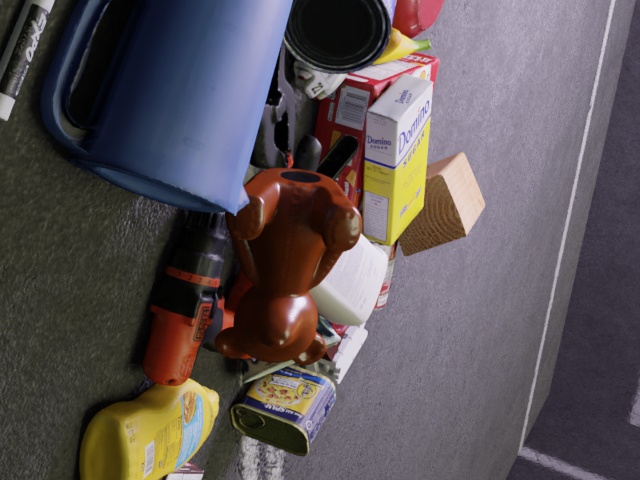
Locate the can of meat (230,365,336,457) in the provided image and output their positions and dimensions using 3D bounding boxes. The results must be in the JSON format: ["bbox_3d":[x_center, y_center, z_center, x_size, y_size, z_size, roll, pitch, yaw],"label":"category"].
[{"bbox_3d":[-0.042,0.196,1.263,0.083,0.102,0.057,-56,153,-39],"label":"can of meat"}]

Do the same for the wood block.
[{"bbox_3d":[0.160,-0.053,1.475,0.090,0.091,0.205,67,19,-6],"label":"wood block"}]

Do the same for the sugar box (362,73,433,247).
[{"bbox_3d":[0.088,-0.089,1.212,0.093,0.048,0.176,-49,152,-41],"label":"sugar box"}]

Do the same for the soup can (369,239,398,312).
[{"bbox_3d":[0.064,0.037,1.433,0.068,0.069,0.102,-32,136,-58],"label":"soup can"}]

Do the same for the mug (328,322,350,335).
[{"bbox_3d":[-0.001,0.068,1.278,0.093,0.082,0.117,-29,134,-60],"label":"mug"}]

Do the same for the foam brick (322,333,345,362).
[{"bbox_3d":[-0.004,0.111,1.349,0.053,0.051,0.078,-64,157,-19],"label":"foam brick"}]

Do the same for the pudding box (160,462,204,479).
[{"bbox_3d":[-0.172,0.284,1.104,0.113,0.039,0.090,-67,159,-4],"label":"pudding box"}]

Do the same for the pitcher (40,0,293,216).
[{"bbox_3d":[-0.101,-0.149,0.815,0.149,0.145,0.243,50,56,-79],"label":"pitcher"}]

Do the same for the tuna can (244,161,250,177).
[{"bbox_3d":[-0.103,-0.073,0.906,0.086,0.086,0.033,-67,159,-10],"label":"tuna can"}]

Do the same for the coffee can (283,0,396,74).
[{"bbox_3d":[0.022,-0.234,0.990,0.140,0.103,0.103,-77,170,-48],"label":"coffee can"}]

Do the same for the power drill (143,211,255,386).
[{"bbox_3d":[-0.100,0.052,1.064,0.187,0.057,0.184,13,96,-67],"label":"power drill"}]

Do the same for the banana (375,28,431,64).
[{"bbox_3d":[0.074,-0.222,1.200,0.197,0.070,0.037,-33,105,-72],"label":"banana"}]

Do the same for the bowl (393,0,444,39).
[{"bbox_3d":[0.113,-0.305,1.285,0.161,0.055,0.162,-50,151,-42],"label":"bowl"}]

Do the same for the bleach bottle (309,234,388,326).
[{"bbox_3d":[-0.007,0.001,1.103,0.250,0.068,0.102,49,55,-56],"label":"bleach bottle"}]

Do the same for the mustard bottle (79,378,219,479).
[{"bbox_3d":[-0.153,0.184,1.035,0.191,0.058,0.096,-24,123,-62],"label":"mustard bottle"}]

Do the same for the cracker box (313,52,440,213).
[{"bbox_3d":[0.063,-0.133,1.286,0.213,0.072,0.164,-34,139,-59],"label":"cracker box"}]

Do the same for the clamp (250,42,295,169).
[{"bbox_3d":[-0.057,-0.127,1.032,0.210,0.036,0.164,84,24,-52],"label":"clamp"}]

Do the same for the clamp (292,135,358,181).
[{"bbox_3d":[-0.025,-0.044,1.138,0.171,0.039,0.120,-60,156,8],"label":"clamp"}]

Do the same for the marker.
[{"bbox_3d":[-0.196,-0.139,0.715,0.121,0.020,0.020,-69,159,-5],"label":"marker"}]
